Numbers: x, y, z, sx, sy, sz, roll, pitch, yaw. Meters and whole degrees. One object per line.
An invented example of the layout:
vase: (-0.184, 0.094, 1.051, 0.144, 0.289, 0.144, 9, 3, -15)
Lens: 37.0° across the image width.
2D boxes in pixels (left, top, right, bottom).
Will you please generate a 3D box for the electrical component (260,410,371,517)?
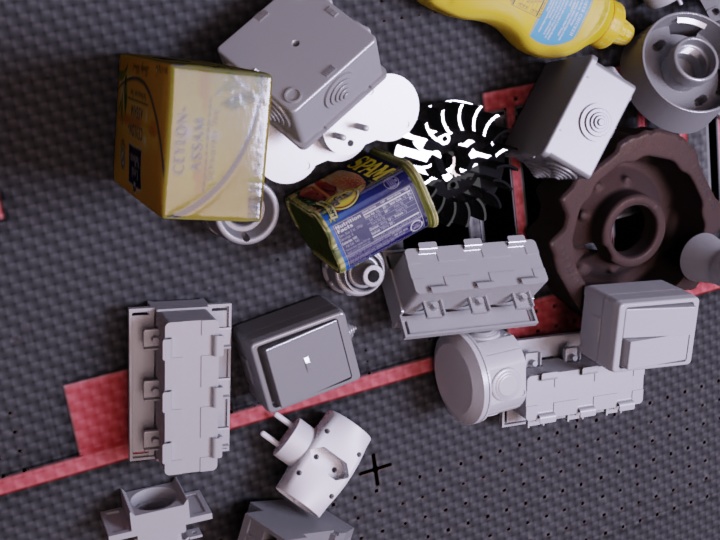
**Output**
electrical component: (-0.044, 0.148, 0.880, 0.079, 0.043, 0.077, 37, 73, -7)

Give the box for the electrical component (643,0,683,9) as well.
electrical component: (0.246, -0.257, 0.904, 0.040, 0.040, 0.078, -40, 114, -9)

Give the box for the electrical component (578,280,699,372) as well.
electrical component: (0.242, 0.047, 0.907, 0.096, 0.061, 0.061, -4, 107, -21)

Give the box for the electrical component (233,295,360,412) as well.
electrical component: (-0.043, 0.064, 0.852, 0.096, 0.061, 0.061, -20, 109, -17)

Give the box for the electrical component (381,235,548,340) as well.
electrical component: (0.087, 0.009, 0.884, 0.121, 0.063, 0.078, -5, 64, -21)

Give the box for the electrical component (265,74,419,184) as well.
electrical component: (-0.017, -0.108, 0.815, 0.138, 0.074, 0.052, -24, 111, -15)

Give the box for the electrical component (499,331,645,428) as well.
electrical component: (0.186, 0.098, 0.953, 0.121, 0.063, 0.078, -5, 105, -21)

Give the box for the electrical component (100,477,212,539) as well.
electrical component: (-0.160, 0.205, 0.850, 0.081, 0.042, 0.063, -8, 107, -20)

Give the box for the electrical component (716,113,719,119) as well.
electrical component: (0.351, -0.171, 0.962, 0.080, 0.051, 0.080, -5, 105, -21)

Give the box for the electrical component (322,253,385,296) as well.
electrical component: (0.000, 0.000, 0.853, 0.048, 0.062, 0.048, -3, 100, -20)

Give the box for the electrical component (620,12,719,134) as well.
electrical component: (0.270, -0.166, 0.909, 0.099, 0.064, 0.099, 2, 77, -11)

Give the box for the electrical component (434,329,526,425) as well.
electrical component: (0.100, 0.087, 0.907, 0.051, 0.080, 0.080, -11, 107, -25)

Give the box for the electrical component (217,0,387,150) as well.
electrical component: (-0.043, -0.150, 0.778, 0.100, 0.100, 0.048, -43, 158, -12)

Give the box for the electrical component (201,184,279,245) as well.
electrical component: (-0.091, -0.048, 0.813, 0.055, 0.047, 0.055, -5, 105, -21)

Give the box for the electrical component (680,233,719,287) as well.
electrical component: (0.311, -0.003, 0.918, 0.044, 0.065, 0.044, -6, 108, -20)

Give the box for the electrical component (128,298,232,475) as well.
electrical component: (-0.134, 0.089, 0.820, 0.079, 0.063, 0.121, -3, 104, -22)

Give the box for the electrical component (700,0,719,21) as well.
electrical component: (0.309, -0.248, 0.913, 0.042, 0.063, 0.081, -23, 118, 33)

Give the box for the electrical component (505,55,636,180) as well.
electrical component: (0.169, -0.121, 0.874, 0.048, 0.100, 0.099, 27, 89, -16)
